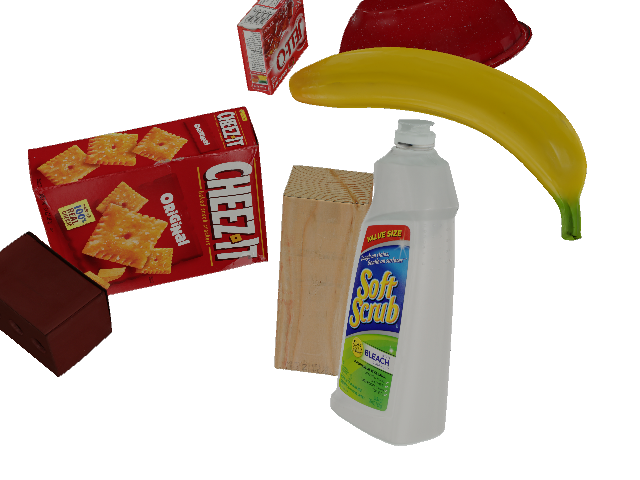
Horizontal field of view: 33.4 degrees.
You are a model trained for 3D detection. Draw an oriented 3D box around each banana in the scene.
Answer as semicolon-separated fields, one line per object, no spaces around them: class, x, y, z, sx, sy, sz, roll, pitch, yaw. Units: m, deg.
banana;0.078;-0.075;0.626;0.198;0.069;0.037;29;-11;16

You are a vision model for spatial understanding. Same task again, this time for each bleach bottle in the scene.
bleach bottle;0.062;0.029;0.848;0.067;0.251;0.103;-7;18;-34

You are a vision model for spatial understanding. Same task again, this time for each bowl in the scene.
bowl;0.080;-0.169;0.836;0.162;0.055;0.162;-14;24;6

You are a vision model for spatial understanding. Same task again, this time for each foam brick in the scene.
foam brick;-0.187;0.043;0.719;0.078;0.053;0.051;33;56;22

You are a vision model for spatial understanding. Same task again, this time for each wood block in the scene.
wood block;0.003;0.033;1.157;0.090;0.206;0.090;6;25;5

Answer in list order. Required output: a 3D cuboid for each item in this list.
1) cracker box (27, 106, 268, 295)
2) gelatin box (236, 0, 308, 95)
cracker box;-0.164;-0.031;1.056;0.213;0.072;0.164;-12;-43;-9
gelatin box;-0.043;-0.193;1.011;0.030;0.073;0.089;13;46;20
